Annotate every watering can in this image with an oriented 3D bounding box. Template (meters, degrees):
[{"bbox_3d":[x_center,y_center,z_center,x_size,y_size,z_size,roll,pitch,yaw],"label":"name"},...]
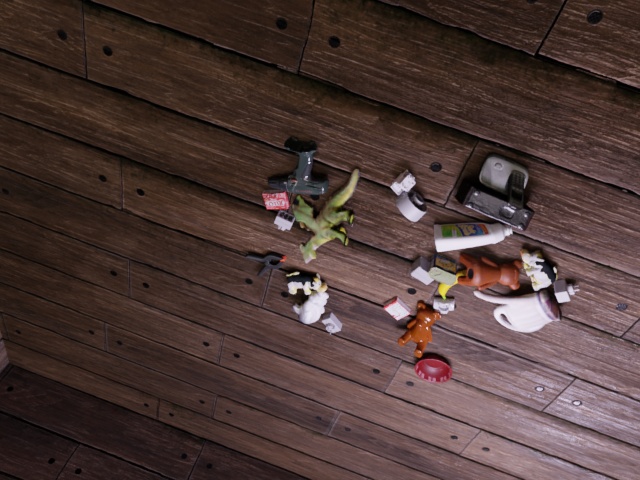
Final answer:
[{"bbox_3d":[0.730,0.243,1.870,0.221,0.106,0.343,-28,129,34],"label":"watering can"}]

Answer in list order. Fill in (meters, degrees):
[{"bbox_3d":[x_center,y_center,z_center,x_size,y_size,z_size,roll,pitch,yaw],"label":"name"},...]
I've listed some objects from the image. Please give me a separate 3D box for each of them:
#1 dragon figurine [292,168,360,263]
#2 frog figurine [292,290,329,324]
[{"bbox_3d":[0.006,-0.094,1.871,0.243,0.124,0.403,15,114,14],"label":"dragon figurine"},{"bbox_3d":[-0.022,0.280,2.166,0.158,0.125,0.136,-26,150,23],"label":"frog figurine"}]
